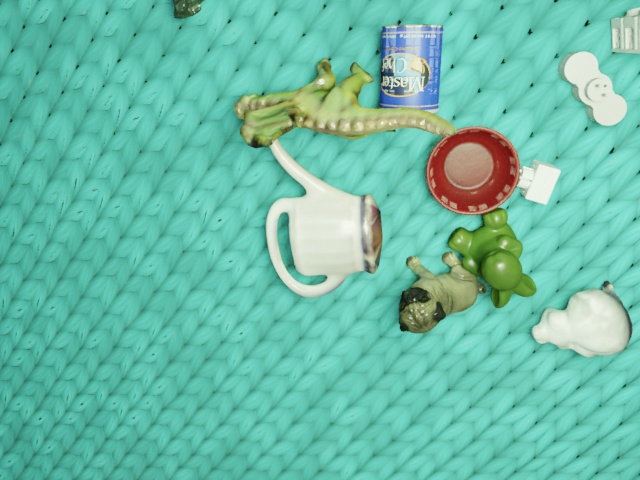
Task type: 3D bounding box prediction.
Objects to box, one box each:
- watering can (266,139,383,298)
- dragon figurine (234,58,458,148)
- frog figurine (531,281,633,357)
[{"bbox_3d":[0.003,-0.049,0.970,0.224,0.105,0.343,-3,108,8],"label":"watering can"},{"bbox_3d":[-0.008,-0.191,0.829,0.245,0.415,0.119,-29,125,-22],"label":"dragon figurine"},{"bbox_3d":[0.484,0.160,0.962,0.159,0.125,0.134,-15,126,1],"label":"frog figurine"}]
